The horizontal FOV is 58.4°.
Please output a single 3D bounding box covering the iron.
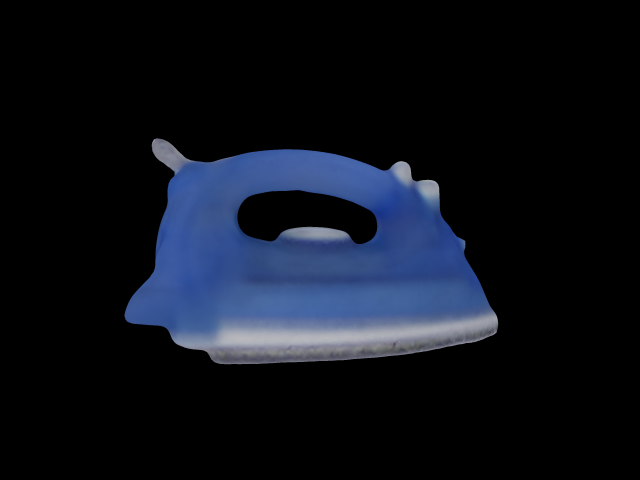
[{"bbox_3d":[0.004,0.001,0.400,0.258,0.141,0.118,-1,7,-9],"label":"iron"}]
